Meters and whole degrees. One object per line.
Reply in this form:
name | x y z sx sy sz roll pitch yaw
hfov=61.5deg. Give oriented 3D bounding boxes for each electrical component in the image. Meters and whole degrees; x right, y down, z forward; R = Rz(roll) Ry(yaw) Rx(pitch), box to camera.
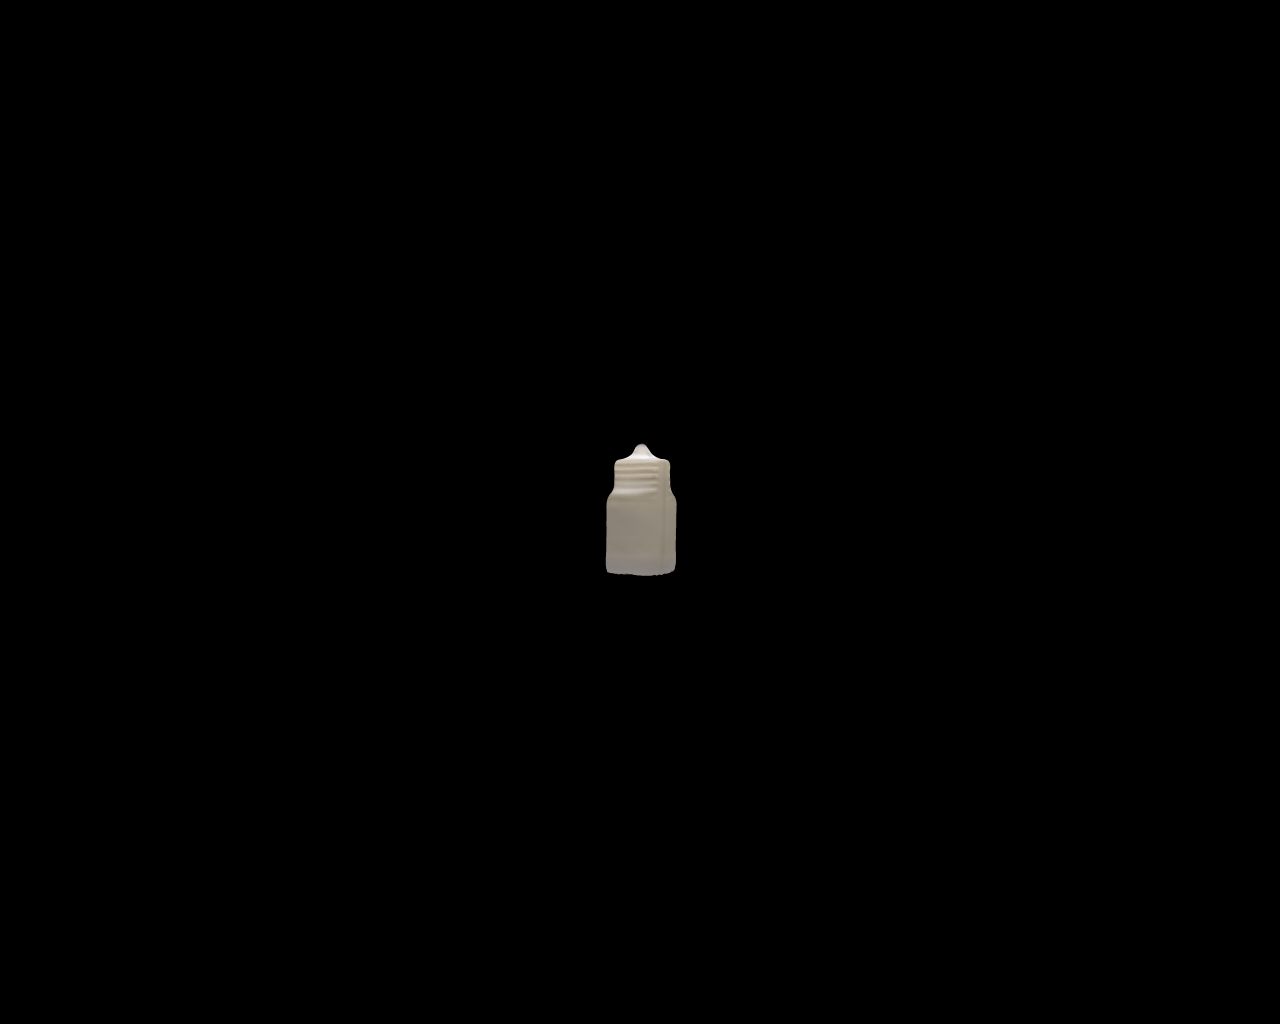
electrical component | 0.001 -0.003 0.650 0.043 0.081 0.043 0 2 0
